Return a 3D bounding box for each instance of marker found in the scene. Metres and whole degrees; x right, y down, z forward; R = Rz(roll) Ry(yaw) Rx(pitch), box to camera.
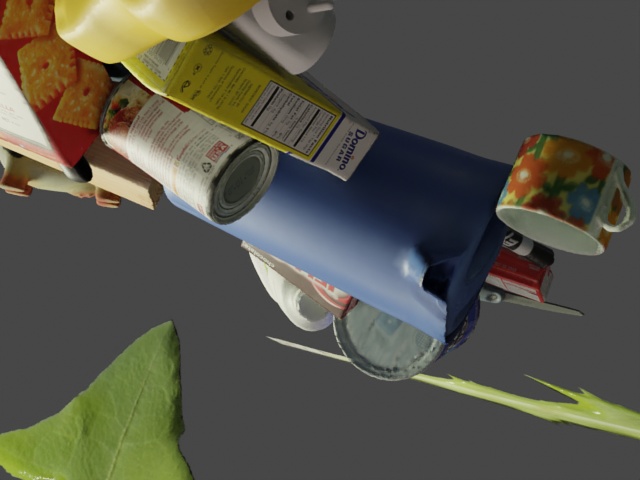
[{"bbox_3d":[0.149,-0.007,0.885,0.121,0.020,0.020,28,169,-25],"label":"marker"}]

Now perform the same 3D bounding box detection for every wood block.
[{"bbox_3d":[-0.226,-0.114,0.948,0.206,0.091,0.090,23,169,0],"label":"wood block"}]

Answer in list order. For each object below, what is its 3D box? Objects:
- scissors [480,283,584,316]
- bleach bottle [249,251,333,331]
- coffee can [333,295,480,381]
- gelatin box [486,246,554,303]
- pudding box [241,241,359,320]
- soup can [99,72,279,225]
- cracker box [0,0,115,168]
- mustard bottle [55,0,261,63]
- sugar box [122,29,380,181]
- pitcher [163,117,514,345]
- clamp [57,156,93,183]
[{"bbox_3d":[0.168,0.041,1.072,0.202,0.016,0.096,3,138,7],"label":"scissors"},{"bbox_3d":[-0.021,0.040,1.040,0.102,0.068,0.251,63,177,-14],"label":"bleach bottle"},{"bbox_3d":[0.083,0.066,0.977,0.103,0.103,0.140,20,-170,18],"label":"coffee can"},{"bbox_3d":[0.171,0.027,0.965,0.073,0.030,0.089,20,175,18],"label":"gelatin box"},{"bbox_3d":[-0.006,0.001,0.886,0.113,0.039,0.090,38,140,14],"label":"pudding box"},{"bbox_3d":[-0.086,-0.064,0.703,0.102,0.068,0.068,35,175,22],"label":"soup can"},{"bbox_3d":[-0.233,-0.154,0.658,0.164,0.072,0.213,22,154,24],"label":"cracker box"},{"bbox_3d":[-0.055,-0.133,0.467,0.058,0.096,0.192,29,168,-29],"label":"mustard bottle"},{"bbox_3d":[-0.048,-0.097,0.641,0.175,0.048,0.093,16,-158,-52],"label":"sugar box"},{"bbox_3d":[0.017,-0.033,0.780,0.243,0.145,0.149,24,157,16],"label":"pitcher"},{"bbox_3d":[-0.227,-0.137,0.857,0.171,0.120,0.039,36,-166,-11],"label":"clamp"}]
